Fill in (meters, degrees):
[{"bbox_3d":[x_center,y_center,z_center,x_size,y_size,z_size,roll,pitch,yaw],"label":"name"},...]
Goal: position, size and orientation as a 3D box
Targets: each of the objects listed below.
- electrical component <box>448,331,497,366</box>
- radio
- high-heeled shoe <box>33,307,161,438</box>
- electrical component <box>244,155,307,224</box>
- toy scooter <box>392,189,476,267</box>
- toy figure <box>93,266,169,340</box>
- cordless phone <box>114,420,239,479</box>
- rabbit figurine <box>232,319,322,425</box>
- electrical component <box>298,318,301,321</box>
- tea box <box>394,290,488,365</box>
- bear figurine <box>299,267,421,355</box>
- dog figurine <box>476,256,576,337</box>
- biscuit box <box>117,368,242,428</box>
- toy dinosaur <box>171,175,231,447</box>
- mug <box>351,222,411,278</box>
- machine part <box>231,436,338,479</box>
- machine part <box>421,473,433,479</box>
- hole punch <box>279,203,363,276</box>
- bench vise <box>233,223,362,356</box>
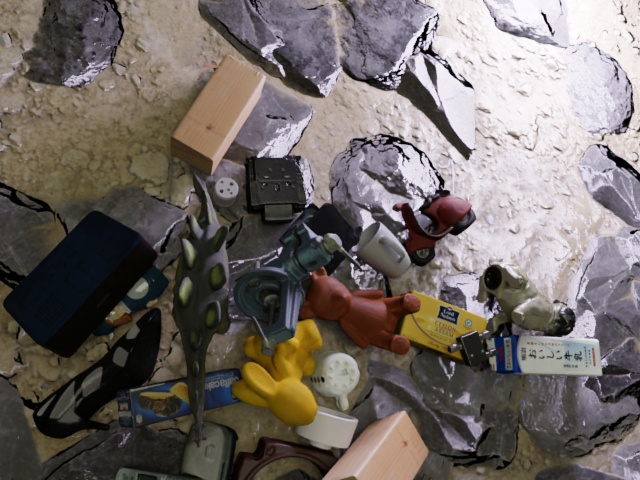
[{"bbox_3d":[0.290,0.209,1.021,0.094,0.021,0.063,-16,83,-18],"label":"electrical component"},{"bbox_3d":[-0.403,0.067,0.907,0.131,0.073,0.229,29,68,24],"label":"radio"},{"bbox_3d":[-0.375,0.219,0.918,0.145,0.086,0.249,6,53,18],"label":"high-heeled shoe"},{"bbox_3d":[-0.087,-0.098,1.057,0.115,0.058,0.134,-5,77,-13],"label":"electrical component"},{"bbox_3d":[0.227,-0.045,1.114,0.184,0.075,0.135,-39,87,-14],"label":"toy scooter"},{"bbox_3d":[-0.340,0.109,0.946,0.154,0.057,0.064,-42,50,-18],"label":"toy figure"},{"bbox_3d":[-0.238,0.370,0.893,0.184,0.088,0.146,11,74,-7],"label":"cordless phone"},{"bbox_3d":[-0.061,0.230,0.909,0.162,0.121,0.173,5,46,-27],"label":"rabbit figurine"},{"bbox_3d":[-0.072,0.120,1.012,0.075,0.048,0.119,-13,80,-17],"label":"electrical component"},{"bbox_3d":[0.234,0.175,1.063,0.170,0.068,0.098,20,74,-8],"label":"tea box"},{"bbox_3d":[0.067,0.124,0.988,0.195,0.132,0.120,31,68,-26],"label":"bear figurine"},{"bbox_3d":[0.439,0.118,1.123,0.190,0.121,0.172,4,78,-28],"label":"dog figurine"},{"bbox_3d":[-0.226,0.259,0.893,0.202,0.063,0.059,-2,77,-40],"label":"biscuit box"},{"bbox_3d":[-0.200,0.094,0.896,0.105,0.198,0.471,-3,69,-12],"label":"toy dinosaur"},{"bbox_3d":[0.133,0.024,1.060,0.107,0.110,0.081,42,65,-17],"label":"mug"},{"bbox_3d":[-0.058,0.452,0.914,0.201,0.087,0.201,17,73,-11],"label":"machine part"},{"bbox_3d":[0.144,0.533,0.948,0.079,0.079,0.243,30,72,-5],"label":"machine part"},{"bbox_3d":[-0.002,-0.003,1.049,0.142,0.092,0.115,-51,118,-19],"label":"hole punch"},{"bbox_3d":[-0.055,0.086,0.889,0.224,0.241,0.128,-20,123,17],"label":"bench vise"}]
